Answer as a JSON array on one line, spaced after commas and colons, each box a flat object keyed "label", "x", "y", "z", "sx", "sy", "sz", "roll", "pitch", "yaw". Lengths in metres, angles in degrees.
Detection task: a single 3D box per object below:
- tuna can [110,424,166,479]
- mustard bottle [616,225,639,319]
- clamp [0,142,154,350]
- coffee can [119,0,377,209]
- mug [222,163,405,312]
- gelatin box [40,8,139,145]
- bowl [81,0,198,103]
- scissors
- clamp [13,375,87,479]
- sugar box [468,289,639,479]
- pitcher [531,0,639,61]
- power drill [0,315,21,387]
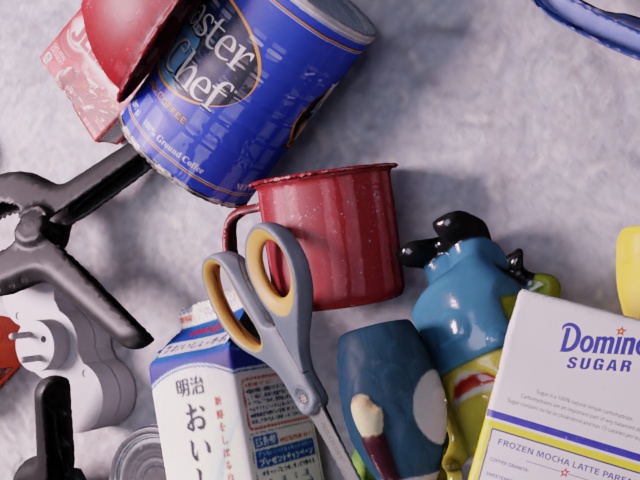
[{"label": "tuna can", "x": -0.105, "y": 0.170, "z": 0.746, "sx": 0.086, "sy": 0.033, "sz": 0.086, "roll": 0, "pitch": 90, "yaw": 29}, {"label": "mustard bottle", "x": 0.205, "y": 0.087, "z": 0.558, "sx": 0.096, "sy": 0.058, "sz": 0.191, "roll": 0, "pitch": 90, "yaw": 39}, {"label": "clamp", "x": -0.189, "y": -0.014, "z": 0.760, "sx": 0.210, "sy": 0.036, "sz": 0.164, "roll": 6, "pitch": 70, "yaw": 23}, {"label": "coffee can", "x": -0.046, "y": -0.105, "z": 0.675, "sx": 0.103, "sy": 0.102, "sz": 0.140, "roll": 47, "pitch": 111, "yaw": 21}, {"label": "mug", "x": -0.004, "y": 0.001, "z": 0.656, "sx": 0.117, "sy": 0.093, "sz": 0.081, "roll": -8, "pitch": 91, "yaw": 12}, {"label": "gelatin box", "x": -0.155, "y": -0.126, "z": 0.777, "sx": 0.073, "sy": 0.030, "sz": 0.089, "roll": -43, "pitch": 71, "yaw": 22}, {"label": "bowl", "x": -0.101, "y": -0.167, "z": 0.670, "sx": 0.055, "sy": 0.162, "sz": 0.162, "roll": 35, "pitch": 109, "yaw": -8}, {"label": "scissors", "x": -0.003, "y": 0.072, "z": 0.608, "sx": 0.202, "sy": 0.016, "sz": 0.096, "roll": 49, "pitch": 133, "yaw": 24}, {"label": "clamp", "x": -0.185, "y": 0.170, "z": 0.757, "sx": 0.172, "sy": 0.039, "sz": 0.120, "roll": -39, "pitch": 74, "yaw": 44}, {"label": "sugar box", "x": 0.120, "y": 0.121, "z": 0.520, "sx": 0.093, "sy": 0.048, "sz": 0.176, "roll": 16, "pitch": 83, "yaw": 16}, {"label": "pitcher", "x": 0.155, "y": -0.200, "z": 0.552, "sx": 0.243, "sy": 0.145, "sz": 0.149, "roll": 28, "pitch": 65, "yaw": 30}, {"label": "power drill", "x": -0.300, "y": 0.031, "z": 0.845, "sx": 0.185, "sy": 0.057, "sz": 0.188, "roll": -46, "pitch": 67, "yaw": 21}]
